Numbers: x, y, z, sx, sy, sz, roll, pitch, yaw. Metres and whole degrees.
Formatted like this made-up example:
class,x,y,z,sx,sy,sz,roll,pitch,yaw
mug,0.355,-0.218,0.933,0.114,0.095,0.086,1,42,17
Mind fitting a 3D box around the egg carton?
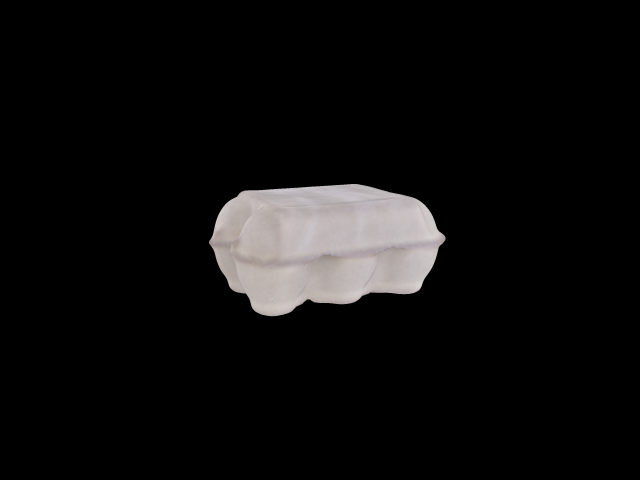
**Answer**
class,x,y,z,sx,sy,sz,roll,pitch,yaw
egg carton,0.004,0.001,0.400,0.151,0.069,0.107,-7,15,-26
